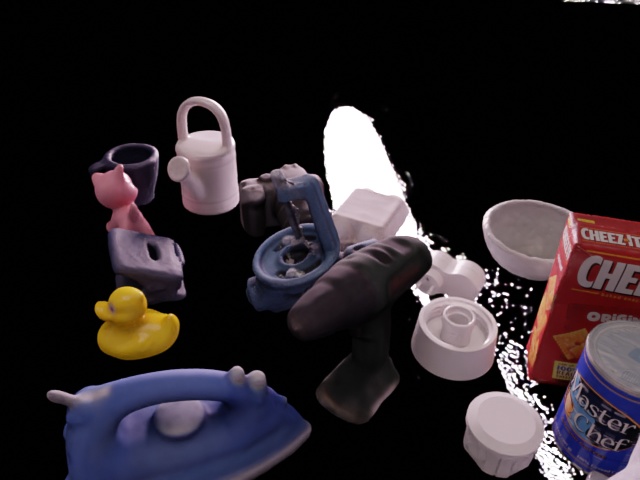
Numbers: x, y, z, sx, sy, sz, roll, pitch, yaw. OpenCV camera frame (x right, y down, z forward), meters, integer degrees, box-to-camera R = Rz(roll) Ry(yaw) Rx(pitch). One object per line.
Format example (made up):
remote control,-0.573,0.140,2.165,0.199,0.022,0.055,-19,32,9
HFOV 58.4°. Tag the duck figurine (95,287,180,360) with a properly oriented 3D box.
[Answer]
duck figurine,-0.234,0.098,0.726,0.104,0.086,0.077,-1,36,-3

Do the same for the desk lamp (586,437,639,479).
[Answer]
desk lamp,0.259,0.229,0.458,0.117,0.214,0.204,23,41,27

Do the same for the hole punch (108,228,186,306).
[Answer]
hole punch,-0.244,0.032,0.811,0.101,0.091,0.108,-12,38,-17

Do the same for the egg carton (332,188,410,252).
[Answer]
egg carton,0.077,-0.026,0.921,0.107,0.069,0.150,16,39,19

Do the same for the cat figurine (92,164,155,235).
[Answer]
cat figurine,-0.314,-0.060,0.911,0.067,0.118,0.127,-22,42,-28

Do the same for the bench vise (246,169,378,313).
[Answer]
bench vise,0.002,-0.004,0.760,0.208,0.220,0.121,-15,39,-21

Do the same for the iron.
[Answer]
iron,-0.133,0.177,0.575,0.258,0.141,0.118,-9,37,-14

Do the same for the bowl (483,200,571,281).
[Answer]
bowl,0.328,0.011,0.876,0.167,0.075,0.167,1,36,-1

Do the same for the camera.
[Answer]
camera,-0.053,-0.053,0.926,0.143,0.101,0.136,-8,37,-13

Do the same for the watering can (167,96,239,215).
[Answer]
watering can,-0.193,-0.143,0.964,0.101,0.194,0.172,-1,36,-3

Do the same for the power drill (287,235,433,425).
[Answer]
power drill,0.045,0.099,0.631,0.075,0.208,0.230,24,42,27

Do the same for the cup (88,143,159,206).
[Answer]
cup,-0.332,-0.104,0.990,0.118,0.095,0.091,-21,42,-28
